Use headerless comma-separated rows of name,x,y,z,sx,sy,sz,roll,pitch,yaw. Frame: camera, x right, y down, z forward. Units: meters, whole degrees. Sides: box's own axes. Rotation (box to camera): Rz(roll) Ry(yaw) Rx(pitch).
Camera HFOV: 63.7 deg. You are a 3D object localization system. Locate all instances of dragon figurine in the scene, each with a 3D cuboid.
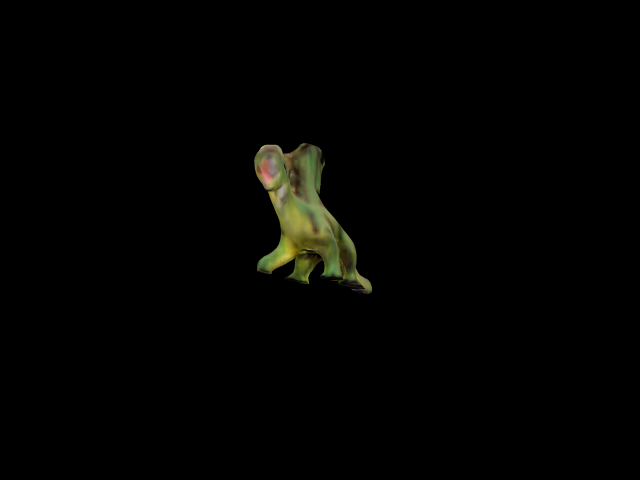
dragon figurine,0.003,-0.043,0.850,0.122,0.245,0.407,-6,-13,23
